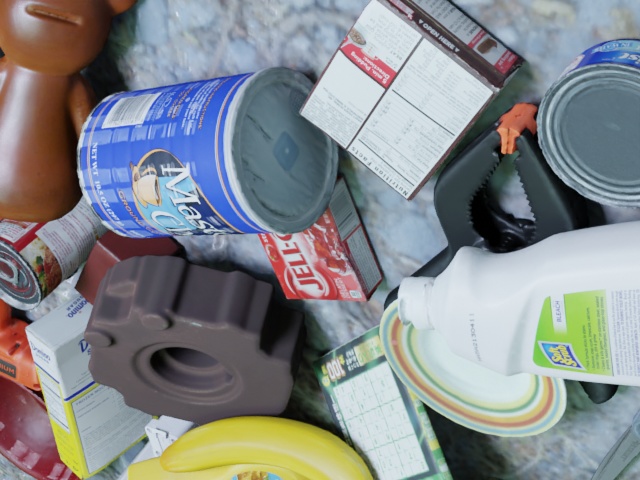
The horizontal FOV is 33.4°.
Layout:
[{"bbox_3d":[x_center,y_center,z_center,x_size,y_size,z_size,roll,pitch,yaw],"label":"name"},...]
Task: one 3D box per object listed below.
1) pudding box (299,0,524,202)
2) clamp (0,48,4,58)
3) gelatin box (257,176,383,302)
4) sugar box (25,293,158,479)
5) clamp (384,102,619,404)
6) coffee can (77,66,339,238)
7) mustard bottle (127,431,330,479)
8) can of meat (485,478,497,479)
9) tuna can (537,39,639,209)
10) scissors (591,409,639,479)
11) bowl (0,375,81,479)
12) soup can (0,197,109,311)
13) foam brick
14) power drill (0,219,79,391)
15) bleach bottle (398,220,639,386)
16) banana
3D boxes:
[{"bbox_3d":[0.049,-0.087,0.619,0.090,0.039,0.114,39,141,2],"label":"pudding box"},{"bbox_3d":[-0.284,-0.116,0.851,0.120,0.039,0.171,28,144,24],"label":"clamp"},{"bbox_3d":[-0.005,0.001,0.742,0.073,0.030,0.089,0,124,38],"label":"gelatin box"},{"bbox_3d":[-0.199,0.124,0.950,0.048,0.093,0.176,29,138,33],"label":"sugar box"},{"bbox_3d":[0.105,0.006,0.657,0.165,0.036,0.210,14,136,28],"label":"clamp"},{"bbox_3d":[-0.073,-0.053,0.693,0.141,0.102,0.103,-1,124,39],"label":"coffee can"},{"bbox_3d":[-0.057,0.198,0.892,0.192,0.058,0.096,-17,137,12],"label":"mustard bottle"},{"bbox_3d":[0.137,0.248,0.806,0.102,0.083,0.058,45,139,-5],"label":"can of meat"},{"bbox_3d":[0.160,-0.061,0.558,0.086,0.033,0.086,21,135,22],"label":"tuna can"},{"bbox_3d":[0.229,0.119,0.675,0.096,0.016,0.202,20,135,23],"label":"scissors"},{"bbox_3d":[-0.289,0.178,1.097,0.162,0.055,0.162,21,135,22],"label":"bowl"},{"bbox_3d":[-0.215,-0.002,0.848,0.069,0.102,0.068,21,135,22],"label":"soup can"},{"bbox_3d":[-0.155,0.023,0.861,0.051,0.052,0.078,40,138,2],"label":"foam brick"},{"bbox_3d":[-0.281,0.048,0.979,0.185,0.057,0.188,21,132,28],"label":"power drill"},{"bbox_3d":[0.163,0.030,0.569,0.251,0.068,0.102,0,119,23],"label":"bleach bottle"},{"bbox_3d":[-0.035,0.169,0.815,0.198,0.069,0.037,13,164,28],"label":"banana"}]
